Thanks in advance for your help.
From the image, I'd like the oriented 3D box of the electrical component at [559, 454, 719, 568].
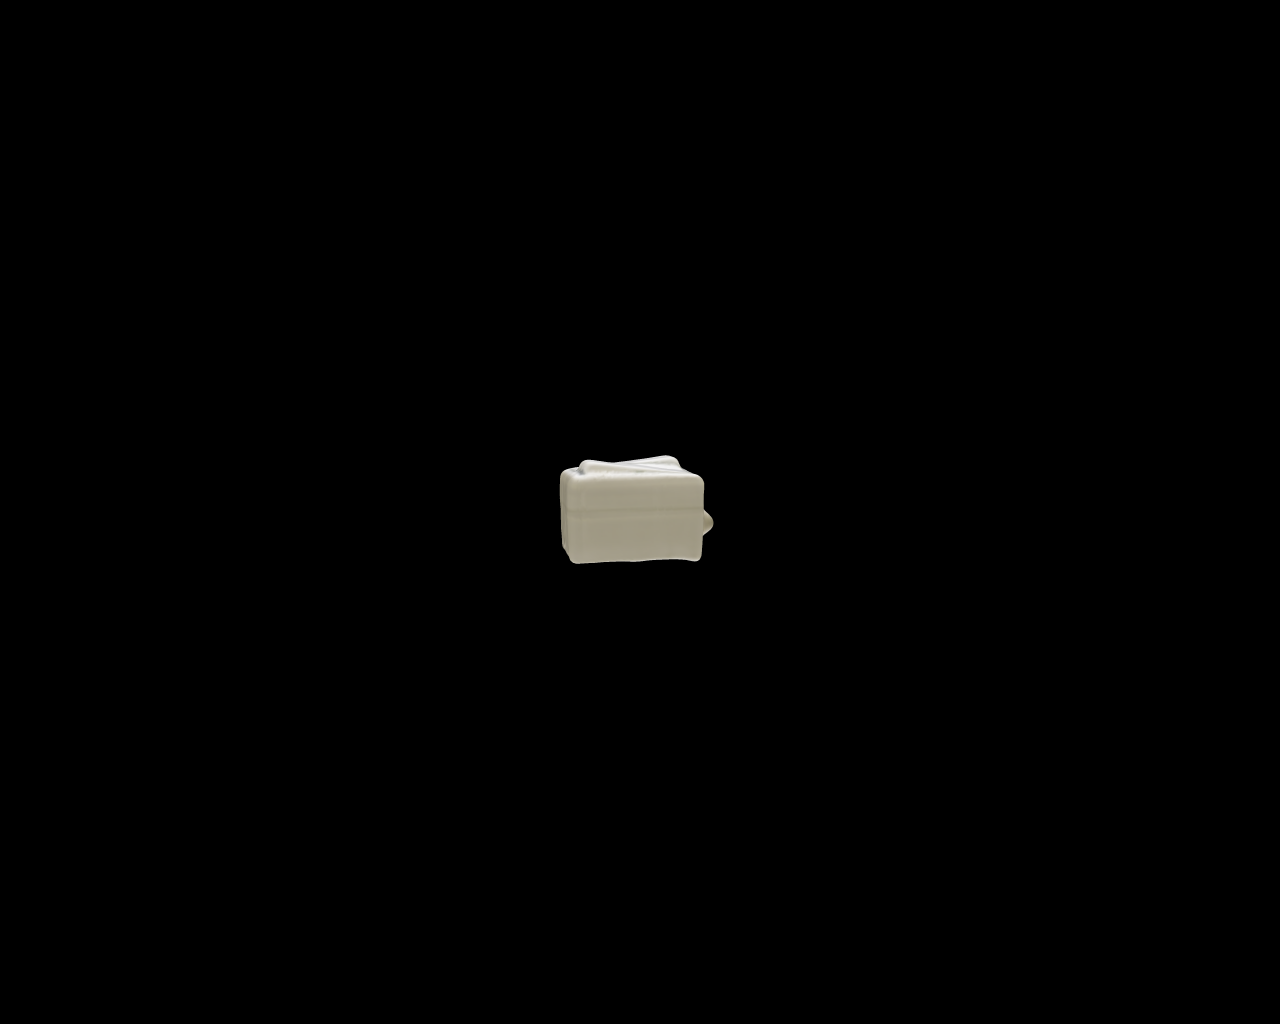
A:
[{"bbox_3d":[0.001,-0.003,0.650,0.096,0.061,0.062,-1,8,-9],"label":"electrical component"}]
